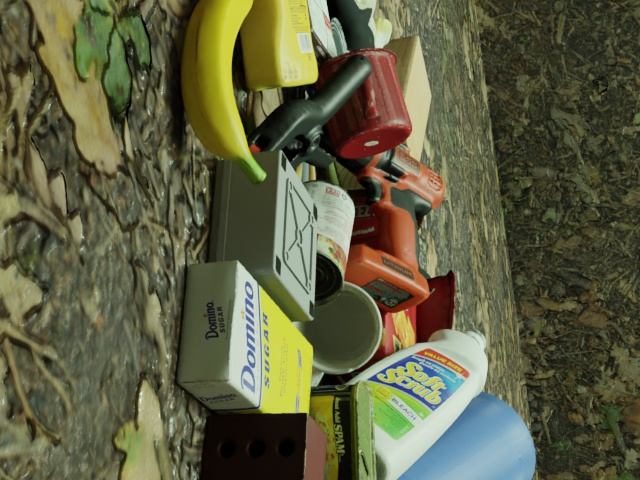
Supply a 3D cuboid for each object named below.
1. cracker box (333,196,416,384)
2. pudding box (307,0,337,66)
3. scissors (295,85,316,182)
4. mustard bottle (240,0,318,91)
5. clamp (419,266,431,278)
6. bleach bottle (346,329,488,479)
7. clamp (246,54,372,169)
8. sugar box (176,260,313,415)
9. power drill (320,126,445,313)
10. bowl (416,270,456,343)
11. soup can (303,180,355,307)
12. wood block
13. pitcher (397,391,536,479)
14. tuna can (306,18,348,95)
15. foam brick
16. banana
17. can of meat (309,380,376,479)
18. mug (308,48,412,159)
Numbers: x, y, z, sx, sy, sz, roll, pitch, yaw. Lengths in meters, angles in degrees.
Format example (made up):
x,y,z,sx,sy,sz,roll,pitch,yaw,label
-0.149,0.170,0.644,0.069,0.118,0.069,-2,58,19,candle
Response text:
x,y,z,sx,sy,sz,roll,pitch,yaw,label
0.064,0.081,1.192,0.164,0.072,0.213,63,26,-54,cracker box
-0.019,-0.228,1.037,0.090,0.039,0.113,41,36,-67,pudding box
-0.023,-0.124,1.048,0.096,0.016,0.202,25,61,-73,scissors
-0.045,-0.228,0.923,0.096,0.058,0.191,-29,113,-68,mustard bottle
0.103,0.034,1.408,0.164,0.036,0.210,-60,141,-52,clamp
0.087,0.146,1.035,0.250,0.103,0.068,-33,152,-49,bleach bottle
-0.012,-0.103,0.934,0.171,0.039,0.120,-31,145,-60,clamp
-0.051,0.093,0.811,0.176,0.048,0.093,59,30,-60,sugar box
0.055,-0.032,1.101,0.184,0.057,0.187,28,50,-28,power drill
0.128,0.114,1.323,0.162,0.055,0.162,163,-65,-90,bowl
-0.006,0.001,0.968,0.102,0.068,0.068,-79,157,-49,soup can
0.074,-0.155,1.277,0.206,0.090,0.091,-74,154,-52,wood block
0.107,0.239,1.091,0.242,0.149,0.145,-16,138,-53,pitcher
0.006,-0.193,1.144,0.086,0.034,0.086,-5,90,-75,tuna can
-0.039,0.159,0.772,0.051,0.078,0.053,64,25,-55,foam brick
-0.075,-0.134,0.802,0.069,0.037,0.198,37,42,-49,banana
0.000,0.172,0.899,0.057,0.084,0.102,38,48,-69,can of meat
0.043,-0.135,1.040,0.117,0.093,0.081,95,-20,-74,mug
